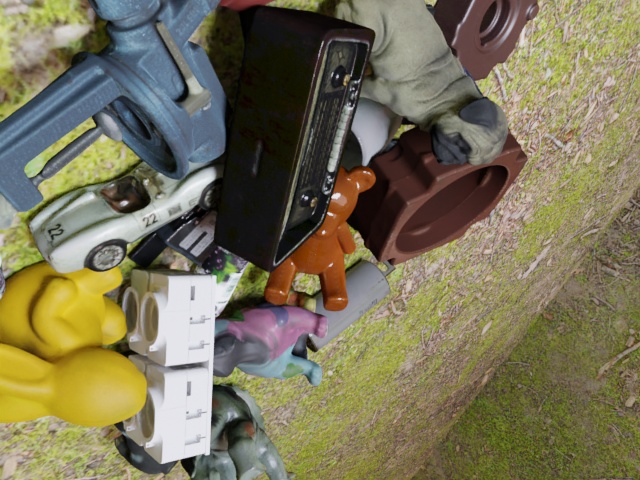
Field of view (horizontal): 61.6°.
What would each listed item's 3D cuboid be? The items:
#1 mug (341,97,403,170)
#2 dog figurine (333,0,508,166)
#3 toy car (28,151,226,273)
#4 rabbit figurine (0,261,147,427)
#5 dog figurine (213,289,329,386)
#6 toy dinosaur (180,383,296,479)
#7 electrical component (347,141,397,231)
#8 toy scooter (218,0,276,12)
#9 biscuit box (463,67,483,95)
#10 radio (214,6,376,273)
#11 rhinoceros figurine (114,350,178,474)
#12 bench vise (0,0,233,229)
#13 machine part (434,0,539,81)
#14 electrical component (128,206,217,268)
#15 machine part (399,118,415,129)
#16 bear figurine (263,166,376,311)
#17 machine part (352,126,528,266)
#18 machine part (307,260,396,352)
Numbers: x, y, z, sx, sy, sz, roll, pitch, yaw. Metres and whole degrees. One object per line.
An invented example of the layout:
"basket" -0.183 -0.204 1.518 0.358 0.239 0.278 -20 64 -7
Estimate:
"mug" 0.057 -0.134 0.675 0.107 0.081 0.109 -41 147 -26
"dog figurine" 0.110 -0.175 0.536 0.121 0.191 0.172 -46 148 -15
"toy car" -0.168 -0.039 0.510 0.202 0.074 0.056 -34 146 -22
"rabbit figurine" -0.232 0.100 0.492 0.162 0.173 0.121 -16 141 -46
"dog figurine" -0.107 0.128 0.746 0.219 0.192 0.108 7 104 -20
"toy dinosaur" -0.140 0.268 0.754 0.131 0.192 0.404 -29 151 -15
"electrical component" 0.098 -0.083 0.800 0.115 0.058 0.134 -13 135 -45
"toy scooter" -0.012 -0.252 0.406 0.184 0.135 0.075 -48 118 -3
"biscuit box" 0.185 -0.178 0.727 0.062 0.059 0.202 -55 150 10
"radio" -0.025 -0.096 0.514 0.131 0.073 0.229 -40 152 -56
"rhinoceros figurine" -0.229 0.218 0.679 0.073 0.112 0.190 -21 122 -29
"bench vise" -0.160 -0.110 0.394 0.240 0.129 0.223 -48 156 -20
"machine part" 0.217 -0.296 0.712 0.179 0.056 0.179 -30 144 -24
"electrical component" -0.152 -0.008 0.588 0.119 0.048 0.074 -45 150 -7
"machine part" 0.144 -0.185 0.763 0.139 0.039 0.084 -20 146 -39
"bear figurine" -0.002 -0.006 0.674 0.120 0.132 0.195 9 151 -8
"machine part" 0.150 -0.067 0.704 0.201 0.087 0.201 -21 154 -22
"machine part" 0.035 0.111 0.913 0.243 0.079 0.079 -35 146 -19
